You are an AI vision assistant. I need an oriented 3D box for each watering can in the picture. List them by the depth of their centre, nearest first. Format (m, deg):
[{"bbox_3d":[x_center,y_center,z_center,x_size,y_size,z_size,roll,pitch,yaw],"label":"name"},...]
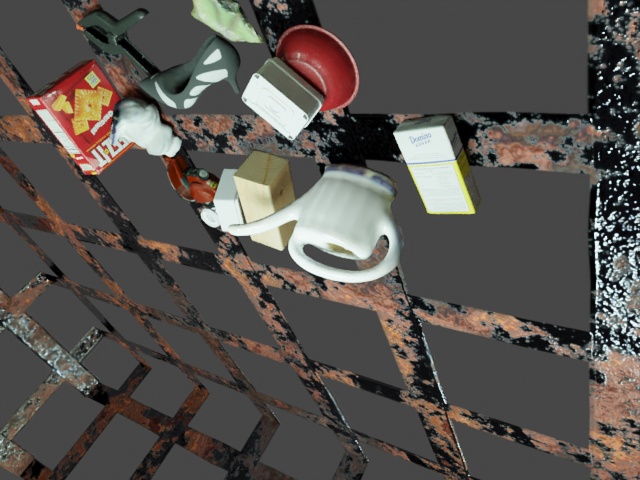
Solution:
[{"bbox_3d":[0.003,-0.049,0.973,0.349,0.227,0.102,18,160,24],"label":"watering can"}]

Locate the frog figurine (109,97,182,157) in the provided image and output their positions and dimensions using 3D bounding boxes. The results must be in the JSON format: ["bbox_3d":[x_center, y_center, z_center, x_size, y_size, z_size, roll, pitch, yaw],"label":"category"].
[{"bbox_3d":[-0.400,-0.262,1.198,0.159,0.125,0.134,7,146,-25],"label":"frog figurine"}]

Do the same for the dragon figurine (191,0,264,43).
[{"bbox_3d":[-0.139,-0.404,0.793,0.412,0.124,0.238,26,163,17],"label":"dragon figurine"}]
